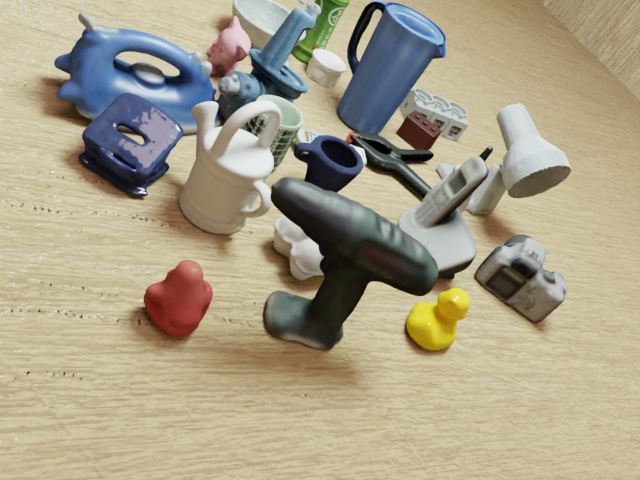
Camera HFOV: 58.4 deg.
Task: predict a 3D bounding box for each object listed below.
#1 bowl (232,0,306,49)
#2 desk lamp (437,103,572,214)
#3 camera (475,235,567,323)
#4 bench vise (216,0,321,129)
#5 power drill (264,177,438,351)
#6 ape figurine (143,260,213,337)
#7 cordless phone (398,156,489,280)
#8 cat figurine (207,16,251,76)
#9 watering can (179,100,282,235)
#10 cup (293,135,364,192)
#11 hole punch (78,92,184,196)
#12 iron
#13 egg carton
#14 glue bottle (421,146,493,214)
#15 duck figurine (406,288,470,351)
[{"bbox_3d":[-0.119,-0.451,1.227,0.168,0.074,0.167,20,40,-17],"label":"bowl"},{"bbox_3d":[0.361,-0.146,1.130,0.118,0.213,0.203,1,48,-35],"label":"desk lamp"},{"bbox_3d":[0.370,0.048,1.020,0.143,0.100,0.137,37,38,5],"label":"camera"},{"bbox_3d":[-0.075,-0.289,0.966,0.121,0.219,0.207,31,38,-3],"label":"bench vise"},{"bbox_3d":[0.014,0.039,0.688,0.230,0.208,0.075,18,40,-19],"label":"power drill"},{"bbox_3d":[-0.154,0.058,0.641,0.078,0.092,0.076,14,42,-23],"label":"ape figurine"},{"bbox_3d":[0.217,-0.036,0.932,0.094,0.185,0.147,8,44,-29],"label":"cordless phone"},{"bbox_3d":[-0.165,-0.365,1.066,0.067,0.117,0.127,16,41,-21],"label":"cat figurine"},{"bbox_3d":[-0.119,-0.112,0.766,0.173,0.194,0.101,36,38,4],"label":"watering can"},{"bbox_3d":[0.000,-0.111,0.931,0.118,0.095,0.091,10,43,-27],"label":"cup"},{"bbox_3d":[-0.253,-0.130,0.773,0.108,0.091,0.101,33,38,-1],"label":"hole punch"},{"bbox_3d":[-0.251,-0.247,0.859,0.259,0.141,0.118,3,47,-33],"label":"iron"},{"bbox_3d":[0.008,0.003,0.835,0.151,0.069,0.107,-12,56,-42],"label":"egg carton"},{"bbox_3d":[0.258,-0.104,1.045,0.078,0.173,0.037,13,42,-24],"label":"glue bottle"},{"bbox_3d":[0.180,0.107,0.833,0.077,0.086,0.105,48,40,18],"label":"duck figurine"}]
